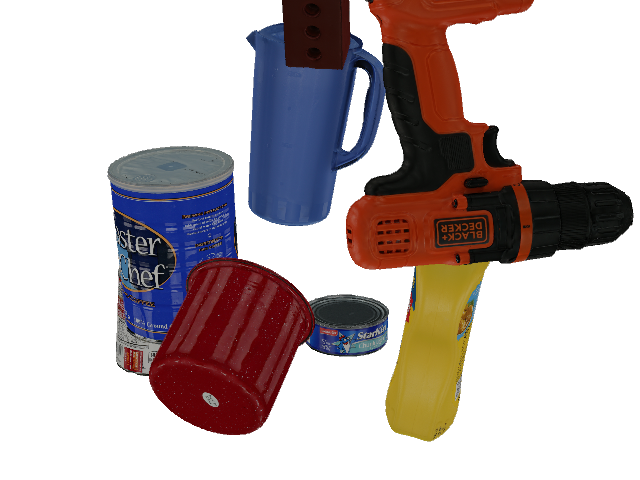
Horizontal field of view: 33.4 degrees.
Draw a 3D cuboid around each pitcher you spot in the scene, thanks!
[{"bbox_3d":[-0.018,-0.143,1.342,0.144,0.243,0.149,-3,26,-22],"label":"pitcher"}]

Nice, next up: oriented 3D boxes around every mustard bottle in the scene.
[{"bbox_3d":[0.094,0.053,0.826,0.058,0.192,0.096,14,26,12],"label":"mustard bottle"}]

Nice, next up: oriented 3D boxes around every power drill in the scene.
[{"bbox_3d":[0.103,-0.077,0.660,0.184,0.188,0.057,-6,8,-9],"label":"power drill"}]

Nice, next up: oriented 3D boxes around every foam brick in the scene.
[{"bbox_3d":[-0.003,-0.194,0.924,0.053,0.078,0.051,4,44,8],"label":"foam brick"}]

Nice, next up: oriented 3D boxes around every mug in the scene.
[{"bbox_3d":[-0.068,0.076,0.702,0.093,0.081,0.117,42,-42,-22],"label":"mug"}]

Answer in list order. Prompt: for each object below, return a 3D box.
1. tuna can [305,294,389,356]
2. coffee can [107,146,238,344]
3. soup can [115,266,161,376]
[{"bbox_3d":[0.025,0.085,1.068,0.086,0.034,0.086,0,18,0],"label":"tuna can"},{"bbox_3d":[-0.120,0.002,0.895,0.103,0.140,0.103,-2,22,1],"label":"coffee can"},{"bbox_3d":[-0.174,0.079,1.088,0.068,0.102,0.068,5,21,-2],"label":"soup can"}]
